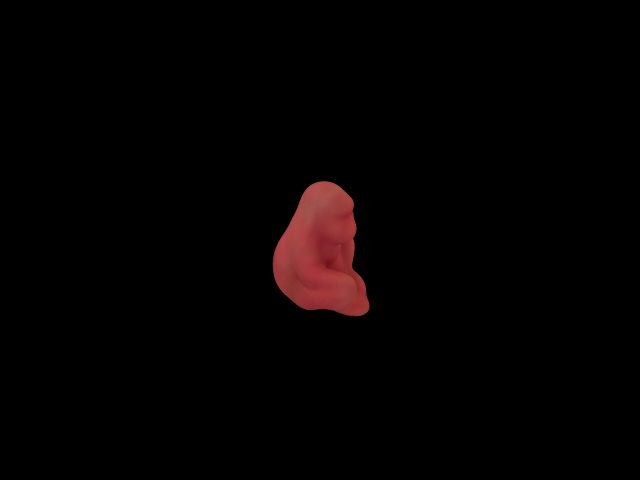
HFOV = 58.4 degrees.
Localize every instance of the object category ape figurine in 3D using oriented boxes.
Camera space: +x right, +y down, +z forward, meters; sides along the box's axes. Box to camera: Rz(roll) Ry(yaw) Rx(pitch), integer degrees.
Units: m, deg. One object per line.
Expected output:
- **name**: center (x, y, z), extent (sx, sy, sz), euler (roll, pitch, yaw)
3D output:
- **ape figurine**: center (0.004, 0.001, 0.400), extent (0.076, 0.092, 0.078), euler (14, 43, 15)
